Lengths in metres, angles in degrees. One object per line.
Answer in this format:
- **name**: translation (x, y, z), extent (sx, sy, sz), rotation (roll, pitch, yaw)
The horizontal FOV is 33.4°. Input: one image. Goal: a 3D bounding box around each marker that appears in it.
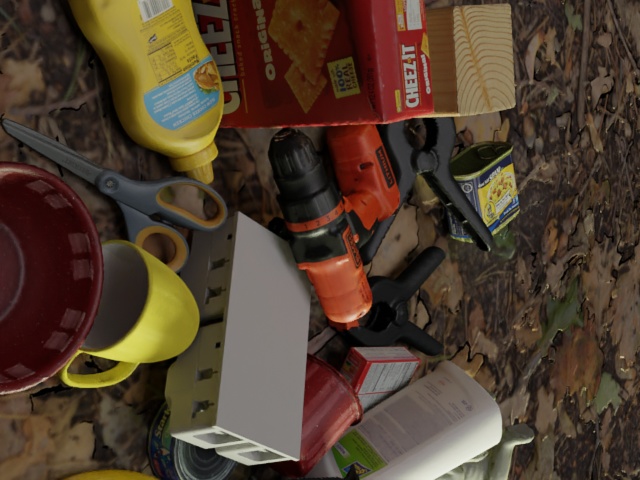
- **marker**: translation (-0.007, 0.001, 1.032), extent (0.120, 0.020, 0.020), rotation (23, 76, -47)

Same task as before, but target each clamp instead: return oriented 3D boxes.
- **clamp**: translation (0.113, -0.076, 1.123), extent (0.164, 0.036, 0.210), rotation (2, 88, -27)
- **clamp**: translation (0.078, 0.083, 1.120), extent (0.171, 0.039, 0.120), rotation (-19, 103, -40)

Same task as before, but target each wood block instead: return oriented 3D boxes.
- **wood block**: translation (0.061, -0.156, 0.955), extent (0.090, 0.207, 0.091), rotation (-15, 105, -46)

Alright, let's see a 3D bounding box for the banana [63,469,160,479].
- **banana**: translation (-0.146, 0.229, 0.879), extent (0.197, 0.037, 0.069), rotation (47, 59, -40)

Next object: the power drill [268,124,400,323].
- **power drill**: translation (0.015, -0.043, 0.978), extent (0.187, 0.057, 0.184), rotation (-60, 136, -57)

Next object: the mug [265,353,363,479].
- **mug**: translation (-0.022, 0.170, 0.988), extent (0.081, 0.093, 0.117), rotation (-45, 161, -31)

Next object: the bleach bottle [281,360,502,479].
- **bleach bottle**: translation (0.052, 0.211, 1.043), extent (0.250, 0.103, 0.068), rotation (-24, 127, -22)

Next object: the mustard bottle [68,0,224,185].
- **mustard bottle**: translation (-0.126, -0.130, 0.858), extent (0.096, 0.058, 0.191), rotation (-41, 121, -39)

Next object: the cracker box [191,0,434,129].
- **cracker box**: translation (-0.016, -0.175, 0.861), extent (0.071, 0.214, 0.164), rotation (-17, 105, -44)

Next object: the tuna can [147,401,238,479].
- **tuna can**: translation (-0.106, 0.174, 0.923), extent (0.085, 0.034, 0.086), rotation (-6, 98, -49)

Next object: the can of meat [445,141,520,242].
- **can of meat**: translation (0.182, -0.055, 1.213), extent (0.101, 0.058, 0.084), rotation (-34, 120, -41)

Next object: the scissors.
- **scissors**: translation (-0.168, -0.027, 0.847), extent (0.201, 0.016, 0.096), rotation (13, 105, -33)

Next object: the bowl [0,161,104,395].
- **bowl**: translation (-0.232, 0.025, 0.752), extent (0.161, 0.055, 0.162), rotation (-5, 97, -48)

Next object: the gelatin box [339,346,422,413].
- **gelatin box**: translation (0.053, 0.145, 1.082), extent (0.089, 0.030, 0.073), rotation (4, 117, -47)
